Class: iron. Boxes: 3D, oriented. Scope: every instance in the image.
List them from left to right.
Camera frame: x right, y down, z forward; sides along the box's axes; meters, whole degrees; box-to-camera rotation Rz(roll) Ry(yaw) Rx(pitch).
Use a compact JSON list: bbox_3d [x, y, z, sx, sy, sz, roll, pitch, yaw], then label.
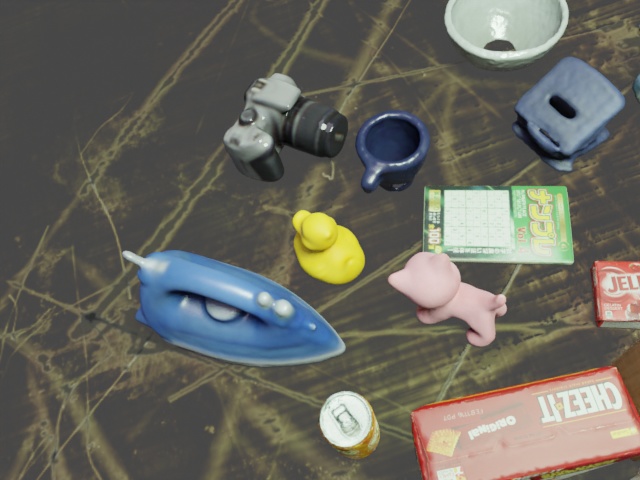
[{"bbox_3d":[-0.100,0.071,0.658,0.257,0.142,0.119,13,66,16],"label":"iron"}]

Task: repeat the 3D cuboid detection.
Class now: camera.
[{"bbox_3d":[-0.042,-0.154,0.785,0.136,0.101,0.143,22,69,20],"label":"camera"}]

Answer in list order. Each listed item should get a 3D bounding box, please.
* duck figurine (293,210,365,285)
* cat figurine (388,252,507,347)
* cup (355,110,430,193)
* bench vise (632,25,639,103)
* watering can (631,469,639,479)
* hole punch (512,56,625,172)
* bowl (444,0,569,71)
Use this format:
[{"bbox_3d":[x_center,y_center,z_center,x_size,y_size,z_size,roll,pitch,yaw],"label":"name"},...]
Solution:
[{"bbox_3d":[0.006,0.003,0.706,0.104,0.086,0.077,39,76,25],"label":"duck figurine"},{"bbox_3d":[0.144,0.056,0.636,0.127,0.118,0.067,19,68,18],"label":"cat figurine"},{"bbox_3d":[0.089,-0.093,0.735,0.091,0.095,0.118,24,70,20],"label":"cup"},{"bbox_3d":[0.460,-0.207,0.656,0.207,0.220,0.121,32,73,23],"label":"bench vise"},{"bbox_3d":[0.228,0.255,0.478,0.100,0.194,0.173,21,69,19],"label":"watering can"},{"bbox_3d":[0.314,-0.160,0.732,0.101,0.091,0.108,-33,63,-7],"label":"hole punch"},{"bbox_3d":[0.261,-0.299,0.820,0.167,0.075,0.167,-4,63,8],"label":"bowl"}]
